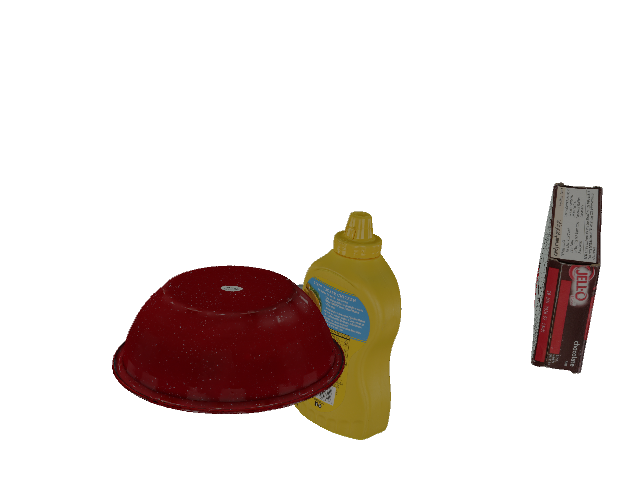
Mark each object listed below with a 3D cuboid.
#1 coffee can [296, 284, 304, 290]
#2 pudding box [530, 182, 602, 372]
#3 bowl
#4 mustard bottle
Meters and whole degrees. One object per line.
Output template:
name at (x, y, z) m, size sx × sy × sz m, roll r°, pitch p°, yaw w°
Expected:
coffee can at (-0.014, 0.143, 1.496) m, size 0.103 × 0.140 × 0.103 m, roll 0°, pitch 18°, yaw 0°
pudding box at (0.174, 0.024, 0.752) m, size 0.039 × 0.090 × 0.113 m, roll 8°, pitch 32°, yaw 9°
bowl at (-0.062, 0.058, 0.732) m, size 0.162 × 0.055 × 0.162 m, roll 1°, pitch 19°, yaw -1°
mustard bottle at (0.024, 0.068, 0.920) m, size 0.058 × 0.192 × 0.096 m, roll -12°, pitch 26°, yaw -42°
